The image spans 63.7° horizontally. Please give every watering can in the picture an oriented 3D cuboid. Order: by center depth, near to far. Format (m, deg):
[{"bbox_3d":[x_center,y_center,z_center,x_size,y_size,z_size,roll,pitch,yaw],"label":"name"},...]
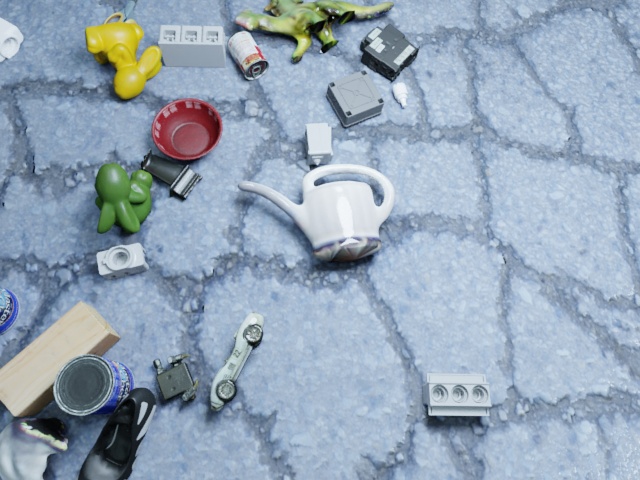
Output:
[{"bbox_3d":[0.003,-0.057,1.133,0.348,0.102,0.228,-7,72,-9],"label":"watering can"}]

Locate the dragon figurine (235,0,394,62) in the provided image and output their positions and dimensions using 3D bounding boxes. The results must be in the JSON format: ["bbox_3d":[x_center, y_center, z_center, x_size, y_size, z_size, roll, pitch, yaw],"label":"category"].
[{"bbox_3d":[-0.029,-0.606,1.344,0.414,0.119,0.246,-30,67,-23],"label":"dragon figurine"}]

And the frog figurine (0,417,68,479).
[{"bbox_3d":[-0.532,0.407,0.914,0.138,0.121,0.161,20,76,37],"label":"frog figurine"}]
